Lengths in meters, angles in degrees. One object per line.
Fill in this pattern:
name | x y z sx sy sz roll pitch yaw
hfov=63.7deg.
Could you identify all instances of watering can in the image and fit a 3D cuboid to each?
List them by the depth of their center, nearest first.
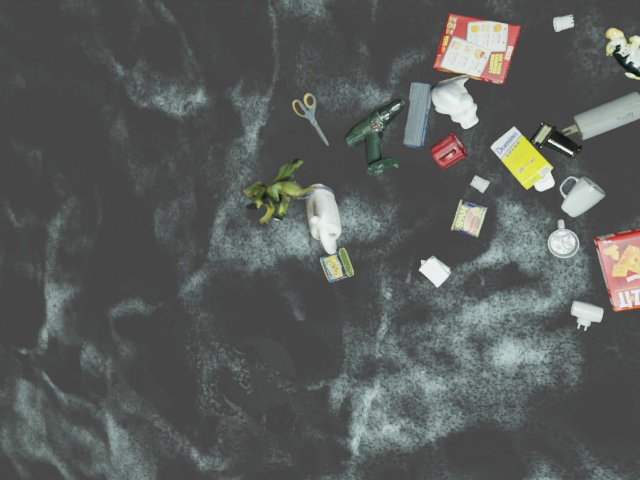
watering can | 0.005 -0.084 1.667 0.104 0.342 0.228 -14 67 7

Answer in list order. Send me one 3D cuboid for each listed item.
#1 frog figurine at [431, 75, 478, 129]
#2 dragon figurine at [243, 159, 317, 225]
frog figurine | 0.410 -0.413 1.572 0.137 0.124 0.158 1 109 55
dragon figurine | -0.127 -0.191 1.752 0.407 0.248 0.120 -16 135 39
